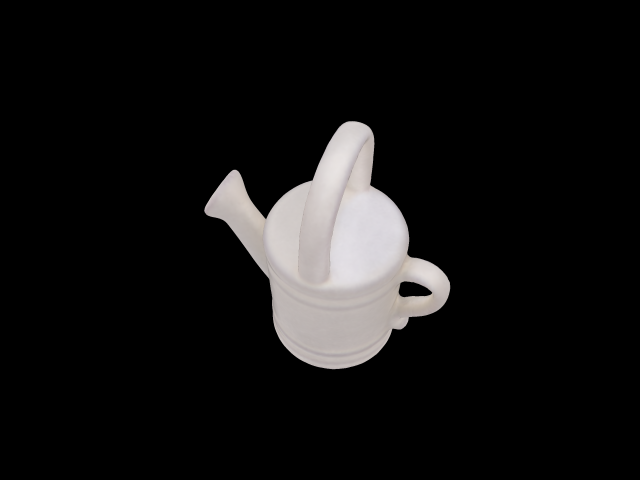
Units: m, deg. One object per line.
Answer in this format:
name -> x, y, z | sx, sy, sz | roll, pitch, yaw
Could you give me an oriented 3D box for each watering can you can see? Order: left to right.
watering can -> 0.003, 0.003, 0.399 | 0.173, 0.194, 0.101 | 1, 53, 1
